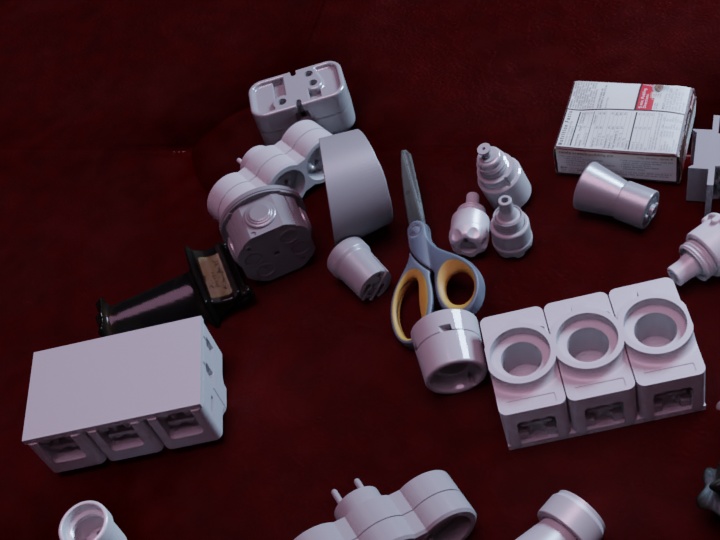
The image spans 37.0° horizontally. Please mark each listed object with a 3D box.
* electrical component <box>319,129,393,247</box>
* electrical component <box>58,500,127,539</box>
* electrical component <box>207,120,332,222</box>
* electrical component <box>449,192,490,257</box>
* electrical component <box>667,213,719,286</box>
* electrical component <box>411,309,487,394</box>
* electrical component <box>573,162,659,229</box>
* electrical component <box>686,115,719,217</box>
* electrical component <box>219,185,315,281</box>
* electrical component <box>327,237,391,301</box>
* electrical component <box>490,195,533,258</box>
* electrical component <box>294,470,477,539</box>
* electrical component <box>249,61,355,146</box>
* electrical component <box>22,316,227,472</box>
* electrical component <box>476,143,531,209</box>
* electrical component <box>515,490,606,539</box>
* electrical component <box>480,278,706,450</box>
[{"bbox_3d":[-0.011,-0.074,0.963,0.064,0.099,0.099,-21,49,-9],"label":"electrical component"},{"bbox_3d":[-0.204,0.205,0.827,0.040,0.046,0.040,-9,50,10],"label":"electrical component"},{"bbox_3d":[-0.090,-0.095,1.032,0.138,0.052,0.074,-39,51,-15],"label":"electrical component"},{"bbox_3d":[0.097,-0.043,0.944,0.035,0.035,0.061,-3,49,15],"label":"electrical component"},{"bbox_3d":[0.275,-0.012,0.859,0.062,0.048,0.048,-36,50,-4],"label":"electrical component"},{"bbox_3d":[0.072,0.066,0.852,0.055,0.055,0.047,-15,53,5],"label":"electrical component"},{"bbox_3d":[0.221,-0.061,0.918,0.065,0.044,0.044,25,63,27],"label":"electrical component"},{"bbox_3d":[0.312,-0.087,0.910,0.064,0.042,0.081,6,55,17],"label":"electrical component"},{"bbox_3d":[-0.082,-0.033,0.962,0.080,0.080,0.051,-24,55,-2],"label":"electrical component"},{"bbox_3d":[0.000,0.000,0.936,0.040,0.040,0.046,-36,56,-12],"label":"electrical component"},{"bbox_3d":[0.127,-0.039,0.914,0.035,0.061,0.035,-9,50,10],"label":"electrical component"},{"bbox_3d":[0.006,0.180,0.767,0.138,0.052,0.073,-22,48,-18],"label":"electrical component"},{"bbox_3d":[-0.056,-0.159,1.069,0.095,0.059,0.053,-16,49,4],"label":"electrical component"},{"bbox_3d":[-0.193,0.105,0.894,0.150,0.061,0.089,-12,49,7],"label":"electrical component"},{"bbox_3d":[0.122,-0.084,0.945,0.040,0.078,0.040,-15,53,21],"label":"electrical component"},{"bbox_3d":[0.136,0.185,0.740,0.045,0.045,0.055,32,66,35],"label":"electrical component"},{"bbox_3d":[0.174,0.068,0.812,0.150,0.061,0.089,-13,50,7],"label":"electrical component"}]
